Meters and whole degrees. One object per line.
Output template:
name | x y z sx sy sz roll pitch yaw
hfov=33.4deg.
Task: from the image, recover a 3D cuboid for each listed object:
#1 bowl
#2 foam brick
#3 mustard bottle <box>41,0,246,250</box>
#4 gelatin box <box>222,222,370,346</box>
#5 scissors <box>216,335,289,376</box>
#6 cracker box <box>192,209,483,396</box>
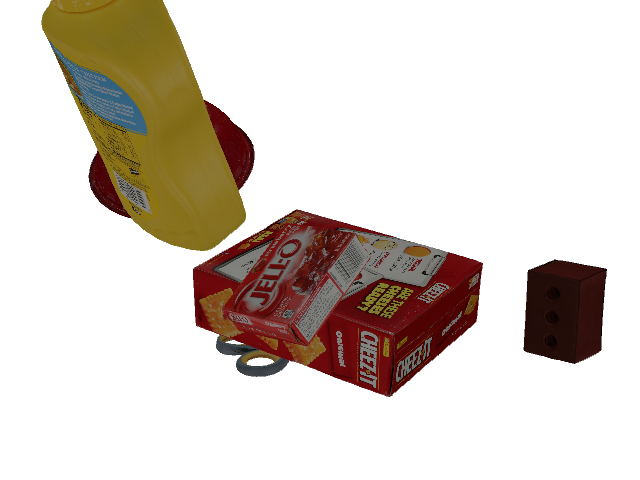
bowl | -0.146 -0.091 1.013 0.162 0.055 0.162 -3 45 3
foam brick | 0.215 0.062 0.937 0.053 0.078 0.051 11 19 39
mustard bottle | -0.101 -0.083 0.573 0.058 0.191 0.096 -39 51 -20
gelatin box | -0.018 0.030 0.768 0.073 0.089 0.030 9 -37 45
scissors | -0.017 0.124 1.211 0.201 0.016 0.096 1 25 -9
cracker box | 0.016 0.051 0.979 0.214 0.072 0.163 17 30 31
